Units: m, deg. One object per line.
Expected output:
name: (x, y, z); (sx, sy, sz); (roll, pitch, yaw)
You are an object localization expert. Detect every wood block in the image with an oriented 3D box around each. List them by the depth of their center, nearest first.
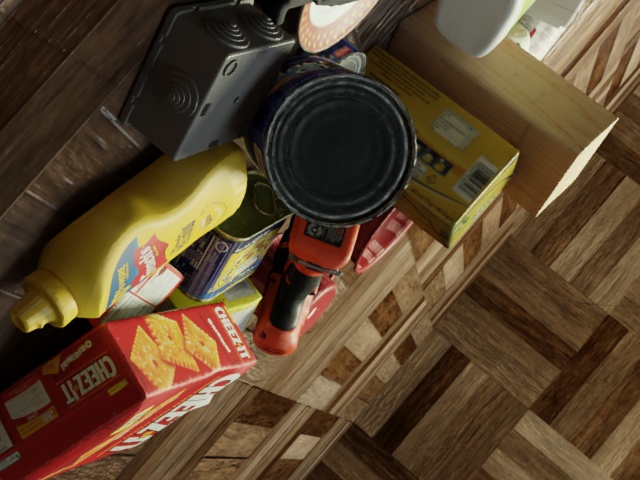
wood block: (0.163, -0.131, 1.019); (0.090, 0.206, 0.091); (-38, 162, -41)

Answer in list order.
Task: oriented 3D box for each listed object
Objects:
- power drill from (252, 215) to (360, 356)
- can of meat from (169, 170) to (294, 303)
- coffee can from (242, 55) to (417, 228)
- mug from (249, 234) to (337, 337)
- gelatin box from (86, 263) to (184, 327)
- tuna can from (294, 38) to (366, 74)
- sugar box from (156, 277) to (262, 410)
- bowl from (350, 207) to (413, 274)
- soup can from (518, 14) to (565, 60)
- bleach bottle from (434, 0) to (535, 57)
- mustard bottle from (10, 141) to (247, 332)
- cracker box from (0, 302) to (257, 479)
power drill: (-0.007, 0.001, 1.014); (0.188, 0.057, 0.184); (116, -9, -60)
can of meat: (-0.078, -0.003, 0.915); (0.101, 0.057, 0.084); (-32, 159, -51)
coffee can: (0.001, -0.074, 0.758); (0.103, 0.102, 0.140); (-51, -163, 5)
mug: (-0.030, 0.048, 1.147); (0.117, 0.081, 0.093); (-38, 162, -41)
gelatin box: (-0.152, 0.039, 0.847); (0.073, 0.030, 0.089); (-48, 165, -5)
tuna can: (-0.002, -0.127, 0.872); (0.086, 0.034, 0.086); (-46, 166, -15)
sugar box: (-0.128, 0.107, 1.036); (0.093, 0.048, 0.176); (-15, 148, -39)
bowl: (0.077, -0.036, 1.317); (0.162, 0.055, 0.162); (-46, 166, -16)
soup can: (0.247, -0.249, 1.270); (0.102, 0.068, 0.068); (-52, 166, 4)
bleach bottle: (0.204, -0.271, 0.978); (0.250, 0.068, 0.103); (-45, 170, -31)
mustard bottle: (-0.134, 0.000, 0.739); (0.191, 0.058, 0.096); (-41, 168, -33)
cracker box: (-0.164, 0.125, 0.851); (0.164, 0.072, 0.213); (-34, 170, 16)
